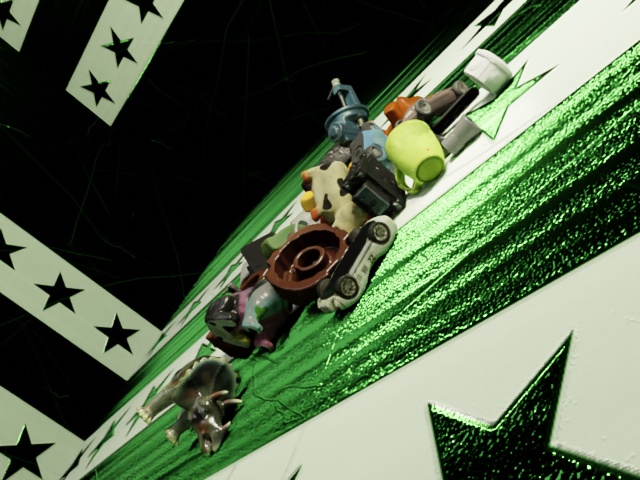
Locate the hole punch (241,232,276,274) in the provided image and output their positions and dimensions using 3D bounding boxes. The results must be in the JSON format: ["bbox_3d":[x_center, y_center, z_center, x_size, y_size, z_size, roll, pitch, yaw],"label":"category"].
[{"bbox_3d":[-0.134,0.061,1.406,0.142,0.116,0.092,-26,-34,-17],"label":"hole punch"}]

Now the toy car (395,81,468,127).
[{"bbox_3d":[0.232,-0.279,1.130,0.202,0.053,0.089,-31,-3,-33],"label":"toy car"}]

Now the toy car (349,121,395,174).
[{"bbox_3d":[0.123,-0.173,1.157,0.109,0.103,0.162,124,156,-46],"label":"toy car"}]

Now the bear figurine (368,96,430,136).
[{"bbox_3d":[0.195,-0.292,1.264,0.120,0.132,0.196,-31,28,47],"label":"bear figurine"}]

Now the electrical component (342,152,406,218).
[{"bbox_3d":[0.105,-0.097,1.018,0.058,0.115,0.134,-49,11,29],"label":"electrical component"}]

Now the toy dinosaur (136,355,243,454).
[{"bbox_3d":[-0.245,0.297,1.101,0.192,0.131,0.405,-38,7,-3],"label":"toy dinosaur"}]

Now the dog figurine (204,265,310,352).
[{"bbox_3d":[-0.111,0.110,1.097,0.192,0.108,0.219,6,49,29],"label":"dog figurine"}]

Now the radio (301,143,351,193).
[{"bbox_3d":[0.048,-0.209,1.567,0.229,0.073,0.131,-50,-12,2],"label":"radio"}]

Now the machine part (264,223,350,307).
[{"bbox_3d":[-0.015,0.045,1.001,0.179,0.056,0.179,-20,35,15],"label":"machine part"}]

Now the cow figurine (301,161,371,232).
[{"bbox_3d":[0.044,-0.076,1.092,0.127,0.085,0.195,-27,59,22],"label":"cow figurine"}]

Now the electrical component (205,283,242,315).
[{"bbox_3d":[-0.206,0.143,1.163,0.102,0.045,0.078,-52,10,-11],"label":"electrical component"}]

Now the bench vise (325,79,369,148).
[{"bbox_3d":[0.097,-0.317,1.403,0.223,0.240,0.129,-8,-23,-32],"label":"bench vise"}]

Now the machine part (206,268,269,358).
[{"bbox_3d":[-0.163,0.171,1.243,0.201,0.087,0.201,-57,13,-23],"label":"machine part"}]

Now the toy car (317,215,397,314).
[{"bbox_3d":[0.062,0.041,0.900,0.073,0.056,0.202,-17,36,58],"label":"toy car"}]

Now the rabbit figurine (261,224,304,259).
[{"bbox_3d":[-0.073,0.031,1.281,0.159,0.121,0.170,-58,-1,-35],"label":"rabbit figurine"}]

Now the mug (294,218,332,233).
[{"bbox_3d":[-0.002,-0.003,1.153,0.080,0.109,0.107,-57,16,37],"label":"mug"}]

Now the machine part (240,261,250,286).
[{"bbox_3d":[-0.189,0.110,1.528,0.079,0.079,0.243,-49,12,5],"label":"machine part"}]

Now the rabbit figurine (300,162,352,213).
[{"bbox_3d":[0.058,-0.112,1.249,0.162,0.122,0.173,-50,-9,34],"label":"rabbit figurine"}]
